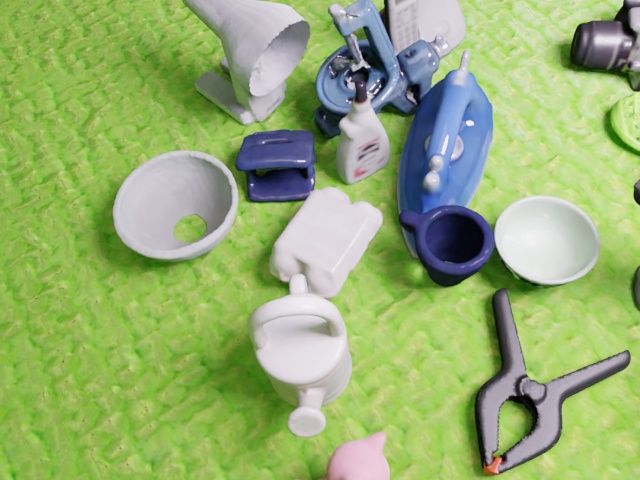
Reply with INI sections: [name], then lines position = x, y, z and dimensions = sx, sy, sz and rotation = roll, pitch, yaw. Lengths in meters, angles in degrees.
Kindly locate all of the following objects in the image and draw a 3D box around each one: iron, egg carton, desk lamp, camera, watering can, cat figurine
[iron]
position = 0.160, -0.115, 0.746
dimensions = 0.118, 0.141, 0.258
rotation = 13, 63, 13
[egg carton]
position = 0.007, 0.003, 0.738
dimensions = 0.107, 0.069, 0.150
rotation = 26, 67, 18
[desk lamp]
position = -0.110, -0.266, 0.814
dimensions = 0.202, 0.214, 0.118
rotation = 36, 71, 22
[camera]
position = 0.450, -0.305, 0.845
dimensions = 0.136, 0.101, 0.143
rotation = 7, 62, 10
[watering can]
position = -0.017, 0.115, 0.607
dimensions = 0.101, 0.194, 0.172
rotation = -26, 62, -9
[cat figurine]
position = 0.019, 0.248, 0.574
dimensions = 0.128, 0.118, 0.067
rotation = -25, 62, -8

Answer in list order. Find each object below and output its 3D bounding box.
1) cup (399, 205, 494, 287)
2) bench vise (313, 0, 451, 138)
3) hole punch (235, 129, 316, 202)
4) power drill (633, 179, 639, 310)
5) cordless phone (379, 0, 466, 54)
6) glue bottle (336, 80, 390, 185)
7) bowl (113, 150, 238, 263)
[cup]
position = 0.148, 0.012, 0.704
dimensions = 0.117, 0.095, 0.092
rotation = 27, 67, 19
[bench vise]
position = 0.076, -0.256, 0.787
dimensions = 0.208, 0.220, 0.121
rotation = -40, 65, -15
[hole punch]
position = -0.061, -0.116, 0.797
dimensions = 0.108, 0.091, 0.101
rotation = -3, 61, 4
[power drill]
position = 0.422, 0.017, 0.609
dimensions = 0.229, 0.209, 0.076
rotation = 12, 63, 12
[cordless phone]
position = 0.150, -0.354, 0.853
dimensions = 0.148, 0.185, 0.094
rotation = -34, 63, -12
[glue bottle]
position = 0.055, -0.145, 0.754
dimensions = 0.078, 0.173, 0.037
rotation = -33, 63, -12
[bowl]
position = -0.186, -0.034, 0.774
dimensions = 0.167, 0.075, 0.167
rotation = -2, 61, 4
